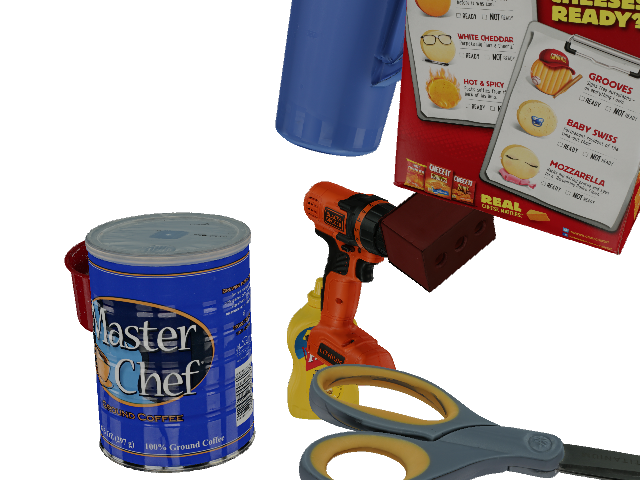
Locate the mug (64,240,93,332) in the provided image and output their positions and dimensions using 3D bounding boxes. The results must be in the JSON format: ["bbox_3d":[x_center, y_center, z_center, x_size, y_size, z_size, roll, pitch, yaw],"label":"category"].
[{"bbox_3d":[-0.243,0.047,1.199,0.117,0.081,0.093,24,38,34],"label":"mug"}]

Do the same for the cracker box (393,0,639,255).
[{"bbox_3d":[0.138,-0.111,0.673,0.164,0.214,0.072,19,44,20],"label":"cracker box"}]

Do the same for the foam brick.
[{"bbox_3d":[0.094,-0.009,0.847,0.078,0.053,0.051,-38,49,-18],"label":"foam brick"}]

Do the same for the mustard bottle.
[{"bbox_3d":[0.004,0.141,1.420,0.096,0.192,0.058,-2,18,-6],"label":"mustard bottle"}]

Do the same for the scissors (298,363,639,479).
[{"bbox_3d":[0.079,0.099,0.449,0.202,0.016,0.096,16,34,23],"label":"scissors"}]

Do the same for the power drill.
[{"bbox_3d":[0.045,0.046,1.074,0.057,0.188,0.185,-8,22,-33],"label":"power drill"}]

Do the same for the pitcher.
[{"bbox_3d":[0.036,-0.207,1.035,0.145,0.243,0.149,12,19,0],"label":"pitcher"}]

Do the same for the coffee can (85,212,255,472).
[{"bbox_3d":[-0.094,0.062,0.683,0.103,0.140,0.103,-1,15,0],"label":"coffee can"}]
